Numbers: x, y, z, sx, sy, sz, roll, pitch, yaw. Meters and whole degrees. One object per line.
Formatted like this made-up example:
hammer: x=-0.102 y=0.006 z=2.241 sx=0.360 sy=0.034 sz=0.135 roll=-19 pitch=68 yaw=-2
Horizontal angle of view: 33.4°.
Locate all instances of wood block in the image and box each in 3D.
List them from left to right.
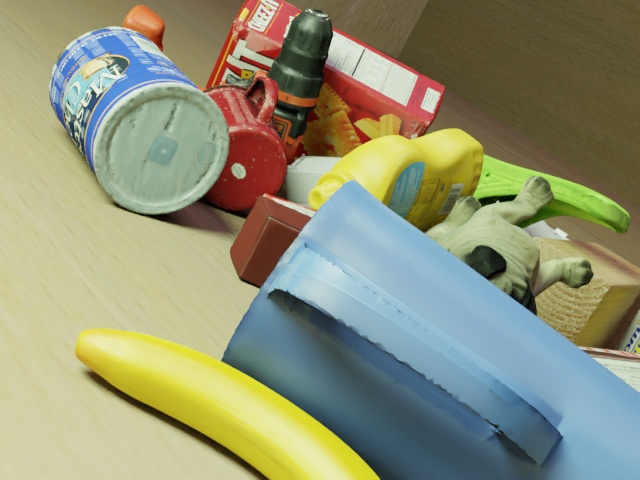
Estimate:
wood block: x=0.264 y=0.058 z=1.090 sx=0.090 sy=0.091 sz=0.205 roll=36 pitch=16 yaw=26

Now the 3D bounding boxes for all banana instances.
banana: x=-0.030 y=0.096 z=0.506 sx=0.198 sy=0.037 sz=0.069 roll=35 pitch=15 yaw=24

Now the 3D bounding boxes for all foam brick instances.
foam brick: x=-0.020 y=0.010 z=0.792 sx=0.078 sy=0.053 sz=0.051 roll=24 pitch=15 yaw=-21

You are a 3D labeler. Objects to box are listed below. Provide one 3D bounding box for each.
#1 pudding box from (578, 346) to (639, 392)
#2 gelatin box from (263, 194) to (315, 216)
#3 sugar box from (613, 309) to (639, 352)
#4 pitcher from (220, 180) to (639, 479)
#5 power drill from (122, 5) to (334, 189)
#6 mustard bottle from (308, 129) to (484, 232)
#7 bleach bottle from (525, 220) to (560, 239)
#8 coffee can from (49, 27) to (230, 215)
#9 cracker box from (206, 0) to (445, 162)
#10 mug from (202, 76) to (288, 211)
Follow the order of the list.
pudding box: x=0.200 y=0.100 z=0.814 sx=0.113 sy=0.039 sz=0.090 roll=4 pitch=-3 yaw=5
gelatin box: x=-0.006 y=0.001 z=0.898 sx=0.073 sy=0.030 sz=0.089 roll=16 pitch=20 yaw=-44
sugar box: x=0.324 y=0.114 z=1.002 sx=0.048 sy=0.093 sz=0.176 roll=28 pitch=13 yaw=-4
pitcher: x=0.075 y=0.084 z=0.562 sx=0.243 sy=0.145 sz=0.149 roll=34 pitch=37 yaw=8
power drill: x=-0.093 y=-0.149 z=0.984 sx=0.187 sy=0.185 sz=0.057 roll=21 pitch=25 yaw=1
mustard bottle: x=0.058 y=-0.043 z=0.897 sx=0.058 sy=0.096 sz=0.191 roll=42 pitch=32 yaw=27
bleach bottle: x=0.211 y=-0.019 z=1.252 sx=0.251 sy=0.102 sz=0.068 roll=35 pitch=60 yaw=21
coffee can: x=-0.143 y=-0.095 z=0.825 sx=0.102 sy=0.103 sz=0.140 roll=18 pitch=17 yaw=-35
cracker box: x=-0.008 y=-0.129 z=1.071 sx=0.213 sy=0.164 sz=0.072 roll=27 pitch=47 yaw=-5
mug: x=-0.069 y=-0.087 z=0.920 sx=0.093 sy=0.117 sz=0.081 roll=25 pitch=19 yaw=-28
